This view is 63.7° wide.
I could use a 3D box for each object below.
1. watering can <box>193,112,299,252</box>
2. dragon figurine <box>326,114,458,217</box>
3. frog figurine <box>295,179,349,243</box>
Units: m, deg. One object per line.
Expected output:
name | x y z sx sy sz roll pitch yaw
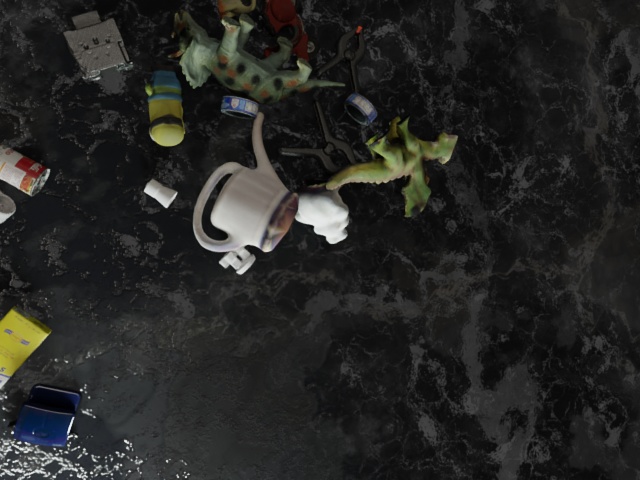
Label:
watering can | -0.147 -0.118 1.190 0.225 0.103 0.351 27 79 8
dragon figurine | 0.203 -0.167 1.290 0.416 0.122 0.240 -43 109 -23
frog figurine | 0.004 -0.063 1.246 0.137 0.124 0.158 -4 104 16
